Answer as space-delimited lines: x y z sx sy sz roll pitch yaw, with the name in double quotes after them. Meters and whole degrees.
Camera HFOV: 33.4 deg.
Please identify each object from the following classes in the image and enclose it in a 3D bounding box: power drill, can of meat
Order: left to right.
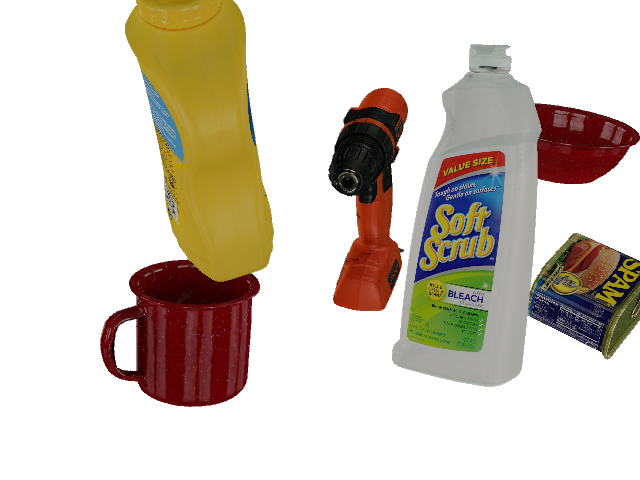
0.044 -0.031 0.997 0.057 0.188 0.184 9 30 13 "power drill"
0.245 0.046 0.960 0.084 0.057 0.101 27 47 27 "can of meat"

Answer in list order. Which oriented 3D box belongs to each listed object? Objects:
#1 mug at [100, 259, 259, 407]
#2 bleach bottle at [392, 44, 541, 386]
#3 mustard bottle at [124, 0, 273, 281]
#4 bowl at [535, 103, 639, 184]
-0.102 0.069 0.766 0.117 0.081 0.093 -10 23 -35 "mug"
0.113 -0.022 0.811 0.103 0.251 0.067 10 14 33 "bleach bottle"
-0.064 -0.072 0.558 0.058 0.096 0.191 -16 -40 -9 "mustard bottle"
0.258 -0.102 1.154 0.162 0.055 0.162 6 22 -3 "bowl"
